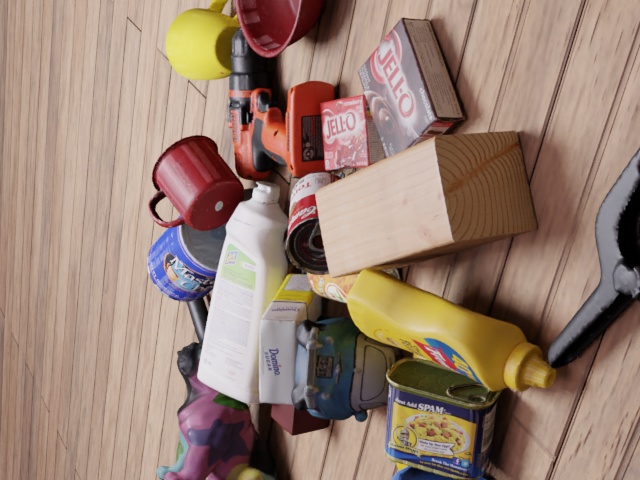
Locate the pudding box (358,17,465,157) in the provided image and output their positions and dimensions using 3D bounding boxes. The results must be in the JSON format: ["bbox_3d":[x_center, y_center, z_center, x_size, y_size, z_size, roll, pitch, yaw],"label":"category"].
[{"bbox_3d":[0.084,-0.138,1.003,0.090,0.039,0.113,-47,56,53],"label":"pudding box"}]

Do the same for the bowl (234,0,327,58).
[{"bbox_3d":[-0.036,-0.281,1.166,0.162,0.055,0.162,20,113,58],"label":"bowl"}]

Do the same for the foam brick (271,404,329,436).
[{"bbox_3d":[-0.021,0.179,1.242,0.053,0.051,0.078,35,126,52],"label":"foam brick"}]

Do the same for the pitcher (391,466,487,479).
[{"bbox_3d":[0.101,0.340,0.983,0.149,0.144,0.243,23,114,41],"label":"pitcher"}]

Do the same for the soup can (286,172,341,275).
[{"bbox_3d":[0.001,-0.019,1.106,0.102,0.068,0.068,-88,9,-58],"label":"soup can"}]

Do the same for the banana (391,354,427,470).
[{"bbox_3d":[0.098,0.161,1.044,0.070,0.037,0.198,43,132,47],"label":"banana"}]

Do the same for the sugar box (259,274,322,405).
[{"bbox_3d":[-0.031,0.103,1.154,0.176,0.048,0.093,-51,-37,-74],"label":"sugar box"}]

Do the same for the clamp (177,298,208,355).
[{"bbox_3d":[-0.154,0.147,1.482,0.172,0.039,0.120,34,131,49],"label":"clamp"}]

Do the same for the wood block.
[{"bbox_3d":[0.088,-0.028,0.967,0.206,0.090,0.090,-21,78,60],"label":"wood block"}]

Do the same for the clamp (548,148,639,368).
[{"bbox_3d":[0.240,0.036,0.769,0.165,0.036,0.210,38,128,51],"label":"clamp"}]

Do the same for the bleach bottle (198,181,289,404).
[{"bbox_3d":[-0.077,0.058,1.256,0.103,0.067,0.251,19,104,32],"label":"bleach bottle"}]

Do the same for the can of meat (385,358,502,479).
[{"bbox_3d":[0.110,0.164,0.974,0.102,0.057,0.084,12,113,23],"label":"can of meat"}]

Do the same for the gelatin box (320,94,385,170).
[{"bbox_3d":[0.034,-0.111,1.104,0.089,0.030,0.073,3,98,60],"label":"gelatin box"}]

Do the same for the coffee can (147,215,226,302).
[{"bbox_3d":[-0.156,0.013,1.391,0.141,0.102,0.103,-37,64,57],"label":"coffee can"}]

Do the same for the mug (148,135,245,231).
[{"bbox_3d":[-0.153,-0.059,1.284,0.082,0.117,0.093,50,172,31],"label":"mug"}]

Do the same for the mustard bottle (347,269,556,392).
[{"bbox_3d":[0.119,0.086,0.930,0.192,0.096,0.058,21,72,38],"label":"mustard bottle"}]

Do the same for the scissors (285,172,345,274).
[{"bbox_3d":[-0.008,0.001,1.218,0.202,0.016,0.096,-34,68,58],"label":"scissors"}]

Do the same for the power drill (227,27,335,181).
[{"bbox_3d":[-0.049,-0.150,1.218,0.188,0.057,0.184,23,120,60],"label":"power drill"}]
